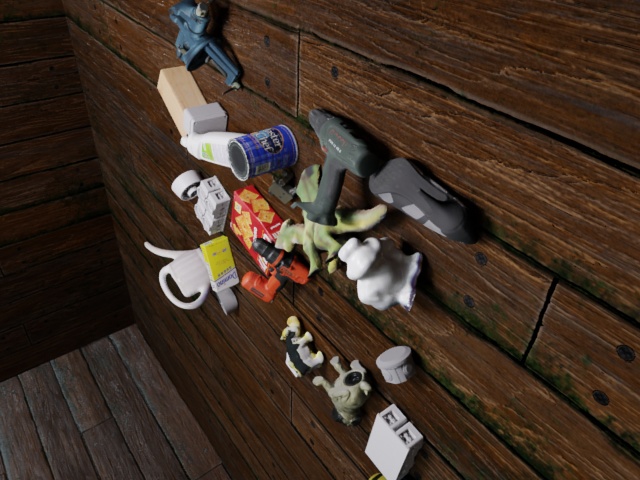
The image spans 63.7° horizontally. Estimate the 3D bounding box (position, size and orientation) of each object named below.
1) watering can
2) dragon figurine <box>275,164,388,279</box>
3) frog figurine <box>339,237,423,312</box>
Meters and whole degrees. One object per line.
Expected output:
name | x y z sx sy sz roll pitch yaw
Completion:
watering can | -0.504 0.093 1.926 0.353 0.226 0.102 53 164 24
dragon figurine | 0.004 -0.058 1.161 0.402 0.123 0.246 -46 61 48
frog figurine | 0.105 0.058 0.996 0.123 0.159 0.137 -124 53 -81
